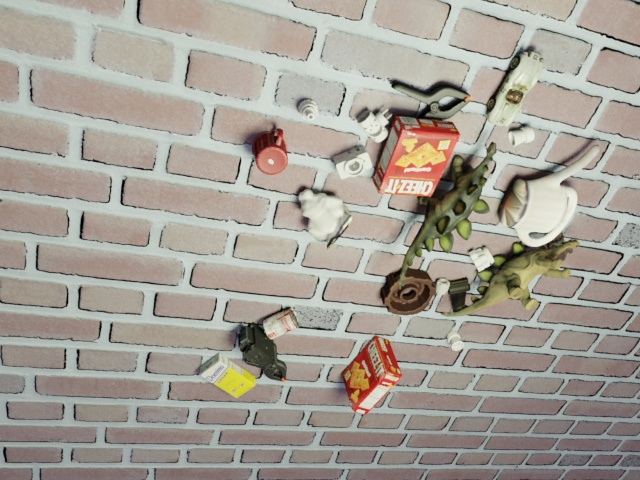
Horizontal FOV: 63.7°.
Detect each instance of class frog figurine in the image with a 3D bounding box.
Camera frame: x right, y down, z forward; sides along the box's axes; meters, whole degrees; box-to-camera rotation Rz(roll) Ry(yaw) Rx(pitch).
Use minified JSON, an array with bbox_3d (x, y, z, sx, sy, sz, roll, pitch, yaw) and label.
[{"bbox_3d":[0.004,-0.072,1.437,0.160,0.124,0.135,41,123,7],"label":"frog figurine"}]

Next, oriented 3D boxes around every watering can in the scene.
[{"bbox_3d":[0.659,-0.133,1.509,0.224,0.106,0.341,7,118,-14],"label":"watering can"}]
